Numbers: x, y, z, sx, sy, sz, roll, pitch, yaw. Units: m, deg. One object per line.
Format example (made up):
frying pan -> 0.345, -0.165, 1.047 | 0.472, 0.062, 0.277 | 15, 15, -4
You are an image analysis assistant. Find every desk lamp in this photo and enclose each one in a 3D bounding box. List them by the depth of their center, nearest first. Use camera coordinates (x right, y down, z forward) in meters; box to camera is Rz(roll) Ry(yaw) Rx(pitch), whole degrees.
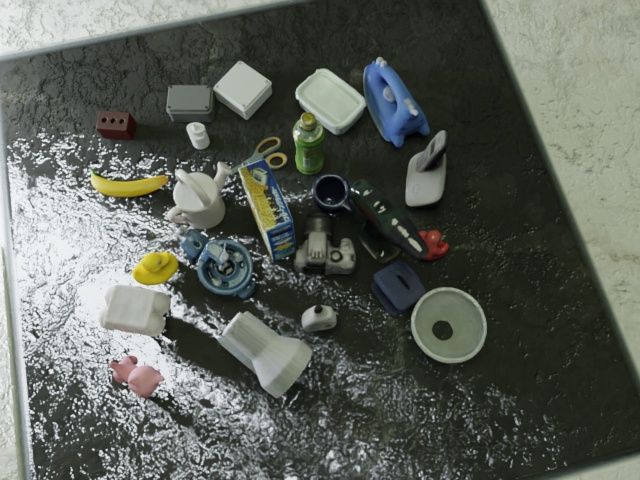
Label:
desk lamp -> -0.119, 0.229, 1.185 | 0.203, 0.213, 0.118 | 35, 75, 11

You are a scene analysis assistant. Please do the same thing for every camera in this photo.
camera -> 0.012, 0.005, 1.320 | 0.143, 0.101, 0.137 | 2, 71, 0

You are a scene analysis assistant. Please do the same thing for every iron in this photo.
iron -> 0.178, -0.368, 1.425 | 0.119, 0.141, 0.258 | -25, 74, -8

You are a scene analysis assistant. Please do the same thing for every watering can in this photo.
watering can -> -0.276, -0.109, 1.306 | 0.101, 0.194, 0.173 | 24, 73, 7

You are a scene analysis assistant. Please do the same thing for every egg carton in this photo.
egg carton -> -0.412, 0.157, 1.281 | 0.150, 0.069, 0.107 | 8, 72, 2

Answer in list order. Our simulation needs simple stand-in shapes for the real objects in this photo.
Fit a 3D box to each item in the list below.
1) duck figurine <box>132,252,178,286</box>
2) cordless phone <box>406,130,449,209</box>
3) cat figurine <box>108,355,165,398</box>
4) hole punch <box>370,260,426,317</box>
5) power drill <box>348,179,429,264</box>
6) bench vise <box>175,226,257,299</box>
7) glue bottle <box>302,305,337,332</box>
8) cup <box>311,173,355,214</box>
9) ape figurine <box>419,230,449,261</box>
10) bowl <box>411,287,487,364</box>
duck figurine -> -0.382, 0.058, 1.306 | 0.104, 0.086, 0.077 | -24, 73, -8
cordless phone -> 0.258, -0.162, 1.334 | 0.094, 0.185, 0.147 | 5, 71, 1
cat figurine -> -0.388, 0.289, 1.212 | 0.127, 0.118, 0.067 | 25, 73, 8
hole punch -> 0.178, 0.103, 1.294 | 0.101, 0.091, 0.108 | -36, 75, -11
power drill -> 0.147, -0.023, 1.274 | 0.076, 0.208, 0.229 | -37, 75, -12
bench vise -> -0.241, 0.042, 1.242 | 0.207, 0.220, 0.121 | 19, 72, 6
glue bottle -> -0.002, 0.162, 1.229 | 0.078, 0.173, 0.037 | -7, 72, -3
cup -> 0.036, -0.092, 1.356 | 0.117, 0.095, 0.092 | 42, 76, 12
ape figurine -> 0.259, 0.006, 1.327 | 0.076, 0.092, 0.077 | -37, 76, -12
bowl -> 0.280, 0.194, 1.274 | 0.167, 0.075, 0.167 | 0, 72, 0
